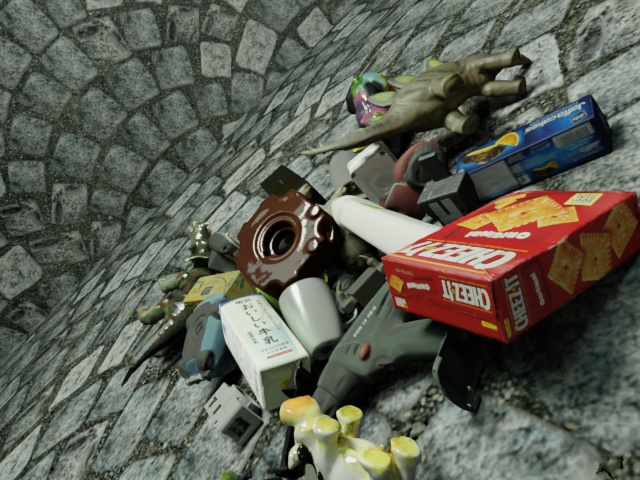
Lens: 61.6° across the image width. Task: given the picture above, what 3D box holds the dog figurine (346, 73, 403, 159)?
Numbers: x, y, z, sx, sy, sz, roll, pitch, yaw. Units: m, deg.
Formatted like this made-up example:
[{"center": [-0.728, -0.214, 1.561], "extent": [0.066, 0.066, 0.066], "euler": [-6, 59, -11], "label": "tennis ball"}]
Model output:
[{"center": [0.112, -0.244, 1.103], "extent": [0.108, 0.191, 0.219], "euler": [-26, 14, 23], "label": "dog figurine"}]

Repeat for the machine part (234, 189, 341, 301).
[{"center": [-0.056, 0.005, 0.856], "extent": [0.179, 0.056, 0.179], "euler": [-15, 60, 28], "label": "machine part"}]

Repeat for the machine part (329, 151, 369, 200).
[{"center": [0.063, -0.119, 1.087], "extent": [0.079, 0.079, 0.243], "euler": [-38, 25, 15], "label": "machine part"}]

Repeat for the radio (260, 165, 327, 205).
[{"center": [-0.036, -0.074, 1.104], "extent": [0.073, 0.131, 0.230], "euler": [-45, 24, 1], "label": "radio"}]

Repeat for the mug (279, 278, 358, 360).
[{"center": [0.005, 0.120, 0.794], "extent": [0.080, 0.109, 0.107], "euler": [104, 151, -44], "label": "mug"}]

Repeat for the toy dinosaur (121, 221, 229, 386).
[{"center": [-0.296, 0.139, 1.204], "extent": [0.192, 0.131, 0.405], "euler": [-28, 35, 34], "label": "toy dinosaur"}]

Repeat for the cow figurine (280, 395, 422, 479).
[{"center": [0.021, 0.229, 0.560], "extent": [0.168, 0.068, 0.098], "euler": [15, 105, 47], "label": "cow figurine"}]

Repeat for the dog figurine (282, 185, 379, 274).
[{"center": [-0.001, -0.006, 0.903], "extent": [0.172, 0.121, 0.191], "euler": [-16, 27, 0], "label": "dog figurine"}]

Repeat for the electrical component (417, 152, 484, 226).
[{"center": [0.181, -0.066, 0.763], "extent": [0.075, 0.119, 0.048], "euler": [-13, 38, 46], "label": "electrical component"}]

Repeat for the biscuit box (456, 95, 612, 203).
[{"center": [0.291, -0.120, 0.748], "extent": [0.203, 0.059, 0.063], "euler": [-24, 31, 38], "label": "biscuit box"}]

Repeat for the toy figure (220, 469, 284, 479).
[{"center": [-0.123, 0.331, 0.636], "extent": [0.180, 0.089, 0.082], "euler": [-36, 19, 25], "label": "toy figure"}]

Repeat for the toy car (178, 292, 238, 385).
[{"center": [-0.178, 0.181, 0.948], "extent": [0.109, 0.103, 0.162], "euler": [-31, 43, 39], "label": "toy car"}]

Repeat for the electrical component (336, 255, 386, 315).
[{"center": [0.071, 0.070, 0.766], "extent": [0.102, 0.078, 0.045], "euler": [-51, 18, -12], "label": "electrical component"}]

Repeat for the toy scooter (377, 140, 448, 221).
[{"center": [0.140, -0.075, 0.870], "extent": [0.135, 0.075, 0.183], "euler": [-99, 30, -76], "label": "toy scooter"}]

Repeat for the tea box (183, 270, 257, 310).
[{"center": [-0.185, 0.120, 1.067], "extent": [0.170, 0.098, 0.068], "euler": [-16, 36, 50], "label": "tea box"}]

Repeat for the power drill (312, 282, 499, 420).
[{"center": [0.092, 0.145, 0.627], "extent": [0.207, 0.086, 0.232], "euler": [-18, 33, 57], "label": "power drill"}]

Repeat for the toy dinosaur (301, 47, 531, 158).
[{"center": [0.190, -0.240, 0.932], "extent": [0.471, 0.104, 0.199], "euler": [-28, 26, -23], "label": "toy dinosaur"}]

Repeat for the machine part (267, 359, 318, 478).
[{"center": [-0.029, 0.230, 0.682], "extent": [0.039, 0.084, 0.139], "euler": [-2, 52, 24], "label": "machine part"}]

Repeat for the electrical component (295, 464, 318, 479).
[{"center": [0.004, 0.277, 0.605], "extent": [0.094, 0.021, 0.063], "euler": [-34, 26, 20], "label": "electrical component"}]

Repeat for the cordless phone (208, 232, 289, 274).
[{"center": [-0.123, 0.012, 1.080], "extent": [0.184, 0.146, 0.089], "euler": [-33, 34, 30], "label": "cordless phone"}]
